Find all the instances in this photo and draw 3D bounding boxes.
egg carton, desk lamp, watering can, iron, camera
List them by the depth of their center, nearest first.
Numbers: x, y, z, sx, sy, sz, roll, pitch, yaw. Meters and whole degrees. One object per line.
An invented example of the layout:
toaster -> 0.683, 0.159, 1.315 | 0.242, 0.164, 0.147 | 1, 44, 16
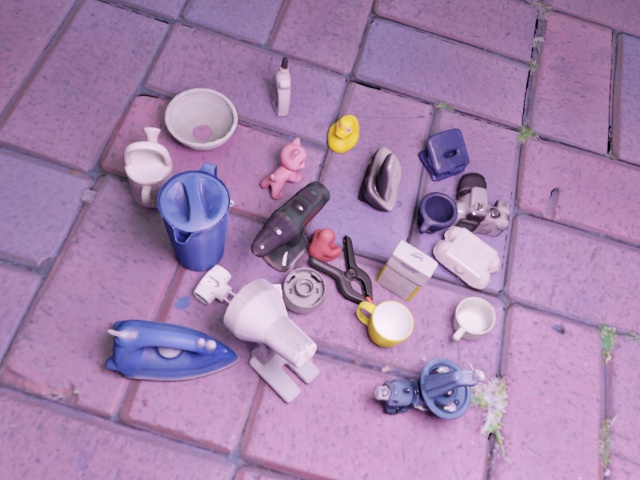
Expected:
desk lamp -> -0.085, 0.195, 1.114 | 0.203, 0.213, 0.118 | 43, 66, 11
iron -> -0.283, 0.206, 1.114 | 0.258, 0.141, 0.118 | 5, 65, -7
watering can -> -0.371, -0.162, 1.236 | 0.101, 0.194, 0.172 | -19, 70, -17
egg carton -> 0.342, 0.041, 1.337 | 0.150, 0.069, 0.107 | 37, 65, 8
camera -> 0.387, -0.094, 1.389 | 0.143, 0.101, 0.137 | 12, 64, -4

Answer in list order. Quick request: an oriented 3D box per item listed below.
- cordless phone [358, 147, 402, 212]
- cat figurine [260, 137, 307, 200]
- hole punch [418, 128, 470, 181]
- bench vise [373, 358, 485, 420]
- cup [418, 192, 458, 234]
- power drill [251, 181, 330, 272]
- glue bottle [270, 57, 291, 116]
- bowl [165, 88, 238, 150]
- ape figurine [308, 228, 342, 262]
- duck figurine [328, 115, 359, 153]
cordless phone -> 0.159, -0.165, 1.334 | 0.094, 0.185, 0.147 | 15, 64, -3
cat figurine -> -0.078, -0.173, 1.334 | 0.067, 0.117, 0.128 | 39, 66, 9
hole punch -> 0.319, -0.215, 1.437 | 0.109, 0.091, 0.101 | -21, 71, -18
bench vise -> 0.220, 0.300, 1.116 | 0.208, 0.219, 0.121 | -18, 70, -17
cup -> 0.260, -0.044, 1.348 | 0.091, 0.095, 0.118 | 37, 65, 8
power drill -> -0.069, -0.014, 1.214 | 0.075, 0.208, 0.230 | 36, 65, 8
glue bottle -> -0.092, -0.382, 1.395 | 0.037, 0.173, 0.078 | -14, 69, -15
bowl -> -0.281, -0.276, 1.369 | 0.167, 0.074, 0.167 | 4, 65, -8
ape figurine -> 0.012, 0.005, 1.284 | 0.076, 0.092, 0.077 | -21, 71, -18
duck figurine -> 0.064, -0.278, 1.424 | 0.077, 0.086, 0.105 | 30, 65, 4
